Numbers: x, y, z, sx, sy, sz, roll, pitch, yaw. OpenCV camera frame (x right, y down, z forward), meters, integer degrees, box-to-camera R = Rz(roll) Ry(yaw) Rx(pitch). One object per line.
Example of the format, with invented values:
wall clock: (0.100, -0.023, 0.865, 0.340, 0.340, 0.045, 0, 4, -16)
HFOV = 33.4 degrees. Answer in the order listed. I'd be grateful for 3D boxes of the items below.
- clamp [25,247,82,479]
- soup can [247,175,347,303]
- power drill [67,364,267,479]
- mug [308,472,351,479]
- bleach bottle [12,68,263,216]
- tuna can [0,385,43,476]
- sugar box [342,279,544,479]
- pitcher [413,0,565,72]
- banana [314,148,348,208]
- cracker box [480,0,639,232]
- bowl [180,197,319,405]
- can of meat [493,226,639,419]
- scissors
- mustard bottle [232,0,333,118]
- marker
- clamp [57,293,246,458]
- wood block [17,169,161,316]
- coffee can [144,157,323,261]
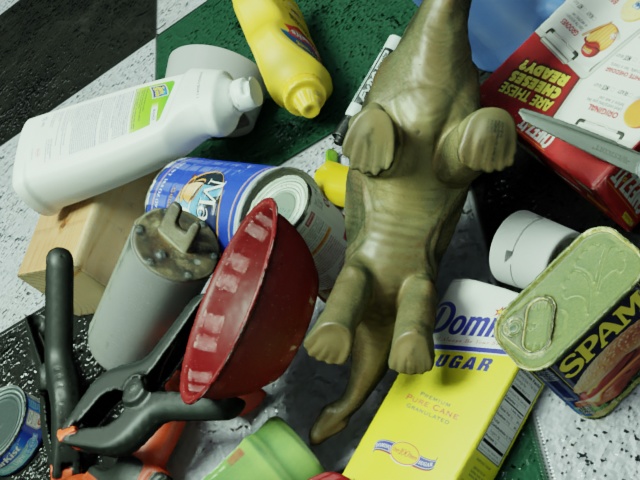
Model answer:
clamp: (-0.253, 0.131, 1.020, 0.165, 0.036, 0.210, 136, 129, -59)
soup can: (-0.006, 0.001, 0.877, 0.069, 0.102, 0.068, -25, 45, 27)
power drill: (-0.124, 0.186, 0.876, 0.185, 0.057, 0.187, 20, 74, 45)
mug: (-0.001, 0.210, 0.702, 0.081, 0.093, 0.117, -19, 31, -36)
bleach bottle: (-0.172, -0.101, 1.022, 0.251, 0.068, 0.102, -14, 56, 22)
tuna can: (-0.312, 0.191, 1.064, 0.086, 0.033, 0.086, -24, 45, 27)
sugar box: (0.094, 0.115, 0.739, 0.093, 0.048, 0.176, 15, 71, 48)
pitcher: (0.098, -0.258, 0.877, 0.149, 0.242, 0.145, -22, 48, 39)
banana: (0.059, -0.055, 0.914, 0.198, 0.037, 0.069, 5, 63, 45)
cracker box: (0.242, -0.132, 0.779, 0.214, 0.072, 0.164, -46, 38, 6)
bowl: (-0.045, 0.053, 0.780, 0.162, 0.055, 0.162, -58, 17, 29)
can of meat: (0.175, 0.056, 0.680, 0.102, 0.083, 0.057, -45, 39, 5)
scissors: (0.219, -0.024, 0.685, 0.202, 0.016, 0.096, 11, 81, 14)
mustard bottle: (-0.031, -0.179, 1.049, 0.058, 0.096, 0.192, -35, 41, 14)
marker: (0.046, -0.140, 1.008, 0.020, 0.020, 0.121, 15, 70, 48)
clamp: (-0.133, 0.130, 0.856, 0.171, 0.039, 0.120, -40, 40, 9)
wood block: (-0.226, -0.035, 1.122, 0.091, 0.090, 0.206, -10, 53, 36)
coffee can: (-0.077, -0.020, 0.960, 0.141, 0.102, 0.102, 10, 67, 47)
